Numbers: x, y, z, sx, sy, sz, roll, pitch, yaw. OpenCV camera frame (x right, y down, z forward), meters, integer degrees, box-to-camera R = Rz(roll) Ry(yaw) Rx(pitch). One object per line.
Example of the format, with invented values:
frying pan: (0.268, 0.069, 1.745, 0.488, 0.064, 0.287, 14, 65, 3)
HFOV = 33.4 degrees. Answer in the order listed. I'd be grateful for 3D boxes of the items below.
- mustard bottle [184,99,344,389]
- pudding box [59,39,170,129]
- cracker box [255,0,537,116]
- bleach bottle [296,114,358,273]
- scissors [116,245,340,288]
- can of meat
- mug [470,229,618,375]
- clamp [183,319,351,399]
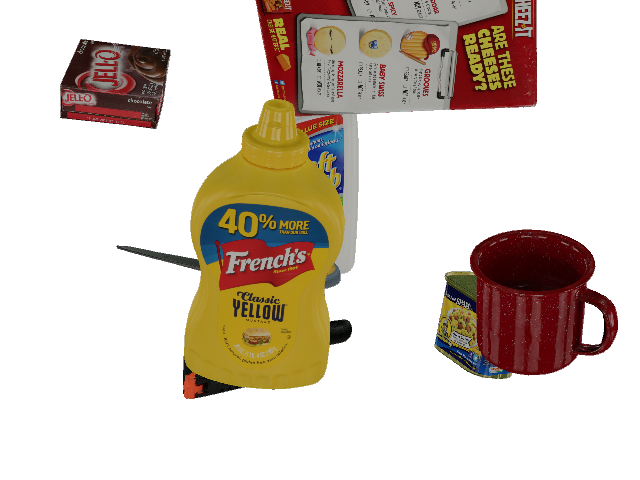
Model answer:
mustard bottle: (-0.034, 0.002, 0.675, 0.096, 0.192, 0.058, 7, 29, 0)
pudding box: (-0.192, -0.149, 1.009, 0.090, 0.039, 0.113, 7, 30, -6)
cracker box: (0.060, -0.185, 0.840, 0.214, 0.164, 0.072, -2, 41, 10)
bleach bottle: (-0.012, -0.088, 1.098, 0.102, 0.251, 0.068, 0, 26, 3)
scissors: (-0.069, 0.020, 0.901, 0.202, 0.016, 0.096, 20, 29, 34)
can of meat: (0.168, 0.089, 1.129, 0.057, 0.084, 0.102, 0, 18, -28)
mug: (0.172, 0.052, 0.817, 0.117, 0.081, 0.093, 17, 37, 32)
clamp: (-0.071, 0.111, 1.139, 0.165, 0.036, 0.209, 15, 29, 18)
